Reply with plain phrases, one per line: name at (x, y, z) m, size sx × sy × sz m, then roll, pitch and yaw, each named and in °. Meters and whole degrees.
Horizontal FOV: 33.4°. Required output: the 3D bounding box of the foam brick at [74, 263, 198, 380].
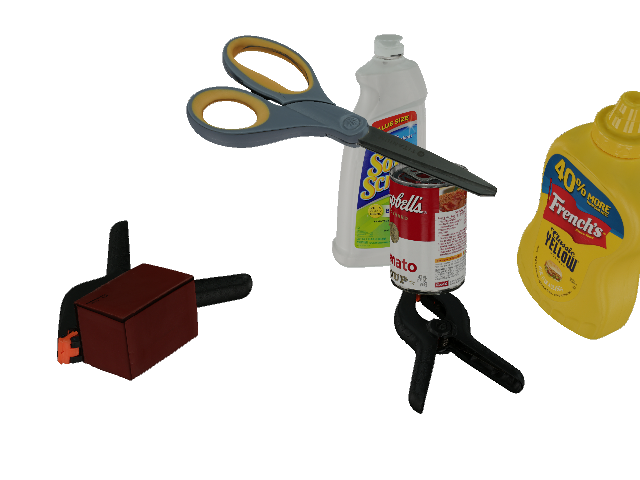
foam brick at (-0.136, 0.058, 0.795) m, size 0.053 × 0.051 × 0.078 m, roll 14°, pitch 30°, yaw 33°

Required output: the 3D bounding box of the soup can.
soup can at (0.094, -0.012, 0.928) m, size 0.068 × 0.102 × 0.068 m, roll -2°, pitch 22°, yaw 0°

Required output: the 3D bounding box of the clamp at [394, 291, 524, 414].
clamp at (0.134, 0.102, 1.095) m, size 0.120 × 0.171 × 0.039 m, roll 1°, pitch -44°, yaw -14°

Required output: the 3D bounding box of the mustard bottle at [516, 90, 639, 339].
mustard bottle at (0.192, -0.023, 0.736) m, size 0.058 × 0.192 × 0.096 m, roll -20°, pitch 52°, yaw -22°

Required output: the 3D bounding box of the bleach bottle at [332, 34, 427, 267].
bleach bottle at (0.064, -0.097, 1.161) m, size 0.102 × 0.251 × 0.068 m, roll -4°, pitch 25°, yaw -7°

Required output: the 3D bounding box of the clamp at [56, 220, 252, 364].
clamp at (-0.188, 0.050, 1.021) m, size 0.165 × 0.036 × 0.209 m, roll 26°, pitch 35°, yaw 24°

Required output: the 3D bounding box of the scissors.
scissors at (0.000, -0.060, 0.643) m, size 0.096 × 0.016 × 0.202 m, roll -37°, pitch 61°, yaw -23°
